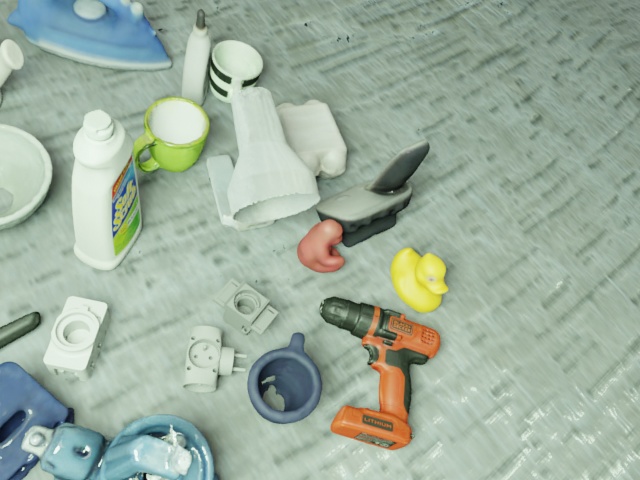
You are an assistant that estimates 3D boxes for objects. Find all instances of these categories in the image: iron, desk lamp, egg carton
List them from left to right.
[{"bbox_3d":[-0.367,-0.373,0.934,0.258,0.141,0.118,15,58,-7],"label":"iron"},{"bbox_3d":[-0.091,-0.095,0.810,0.118,0.213,0.203,-11,64,-21],"label":"desk lamp"},{"bbox_3d":[-0.018,-0.166,0.956,0.107,0.069,0.150,-13,65,-22],"label":"egg carton"}]

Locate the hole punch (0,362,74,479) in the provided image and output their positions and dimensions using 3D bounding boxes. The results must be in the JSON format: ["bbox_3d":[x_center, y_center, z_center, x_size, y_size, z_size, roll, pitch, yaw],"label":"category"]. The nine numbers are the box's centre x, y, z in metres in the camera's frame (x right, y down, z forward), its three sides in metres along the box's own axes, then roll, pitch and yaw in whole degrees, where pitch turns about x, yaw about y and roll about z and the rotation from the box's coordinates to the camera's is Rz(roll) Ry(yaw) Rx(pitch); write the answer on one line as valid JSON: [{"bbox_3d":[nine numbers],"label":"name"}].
[{"bbox_3d":[-0.345,0.205,0.638,0.101,0.091,0.109,35,58,6],"label":"hole punch"}]

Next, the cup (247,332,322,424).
[{"bbox_3d":[-0.048,0.183,0.732,0.092,0.095,0.118,18,58,-5],"label":"cup"}]

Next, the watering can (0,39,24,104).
[{"bbox_3d":[-0.511,-0.262,0.797,0.173,0.194,0.101,-15,66,-23],"label":"watering can"}]

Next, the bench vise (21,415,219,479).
[{"bbox_3d":[-0.202,0.238,0.583,0.208,0.219,0.121,3,60,-14],"label":"bench vise"}]

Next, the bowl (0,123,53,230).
[{"bbox_3d":[-0.448,-0.073,0.778,0.167,0.074,0.167,7,59,-12],"label":"bowl"}]

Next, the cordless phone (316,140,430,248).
[{"bbox_3d":[0.083,-0.082,0.869,0.148,0.185,0.094,-30,72,-28],"label":"cordless phone"}]

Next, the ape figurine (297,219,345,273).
[{"bbox_3d":[0.008,0.003,0.853,0.076,0.092,0.078,3,60,-14],"label":"ape figurine"}]

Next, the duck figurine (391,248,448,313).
[{"bbox_3d":[0.158,0.050,0.873,0.078,0.086,0.104,-19,68,-24],"label":"duck figurine"}]

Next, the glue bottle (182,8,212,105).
[{"bbox_3d":[-0.195,-0.299,0.921,0.037,0.173,0.078,13,58,-8],"label":"glue bottle"}]
